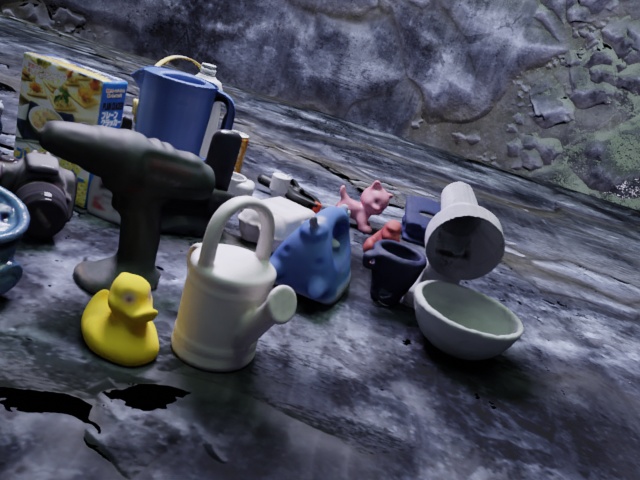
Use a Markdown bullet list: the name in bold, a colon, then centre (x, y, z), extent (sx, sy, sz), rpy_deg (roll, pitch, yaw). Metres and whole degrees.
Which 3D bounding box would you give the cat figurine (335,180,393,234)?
- **cat figurine**: centre (0.097, -0.083, 1.270), extent (0.128, 0.118, 0.067), rpy_deg (15, 20, -8)

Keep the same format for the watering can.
- **watering can**: centre (-0.094, 0.045, 0.647), extent (0.172, 0.194, 0.101), rpy_deg (24, 21, 18)

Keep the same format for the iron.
- **iron**: centre (0.009, 0.003, 0.926), extent (0.118, 0.141, 0.259), rpy_deg (22, 20, 13)

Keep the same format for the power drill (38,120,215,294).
- **power drill**: centre (-0.246, -0.040, 0.726), extent (0.230, 0.208, 0.075), rpy_deg (-5, 29, -47)

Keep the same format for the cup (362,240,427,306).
- **cup**: centre (0.108, 0.058, 0.932), extent (0.118, 0.095, 0.091), rpy_deg (2, 24, -36)

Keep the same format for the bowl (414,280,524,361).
- **bowl**: centre (0.210, 0.130, 0.856), extent (0.167, 0.075, 0.167), rpy_deg (15, 20, -5)

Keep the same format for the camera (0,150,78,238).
- **camera**: centre (-0.417, -0.067, 0.815), extent (0.144, 0.101, 0.136), rpy_deg (4, 23, -33)

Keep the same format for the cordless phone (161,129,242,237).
- **cordless phone**: centre (-0.211, -0.106, 0.969), extent (0.148, 0.185, 0.093), rpy_deg (3, 24, -34)

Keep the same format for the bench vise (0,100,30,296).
- **bench vise**: centre (-0.416, -0.062, 0.626), extent (0.207, 0.220, 0.121), rpy_deg (17, 19, 0)

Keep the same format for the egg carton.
- **egg carton**: centre (-0.075, -0.029, 1.051), extent (0.107, 0.069, 0.151), rpy_deg (26, 21, 22)

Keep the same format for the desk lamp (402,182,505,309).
- **desk lamp**: centre (0.210, 0.018, 0.949), extent (0.118, 0.213, 0.203), rpy_deg (16, 20, -3)

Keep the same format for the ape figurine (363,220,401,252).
- **ape figurine**: centre (0.128, 0.005, 1.097), extent (0.077, 0.092, 0.076), rpy_deg (21, 20, 11)

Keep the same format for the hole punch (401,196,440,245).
- **hole punch**: centre (0.244, -0.042, 1.323), extent (0.109, 0.091, 0.101), rpy_deg (15, 20, -8)

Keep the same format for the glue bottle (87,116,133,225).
- **glue bottle**: centre (-0.322, -0.114, 0.915), extent (0.078, 0.173, 0.037), rpy_deg (19, 20, 5)

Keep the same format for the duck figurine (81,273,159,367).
- **duck figurine**: centre (-0.213, 0.076, 0.626), extent (0.104, 0.086, 0.078), rpy_deg (31, 24, 33)
